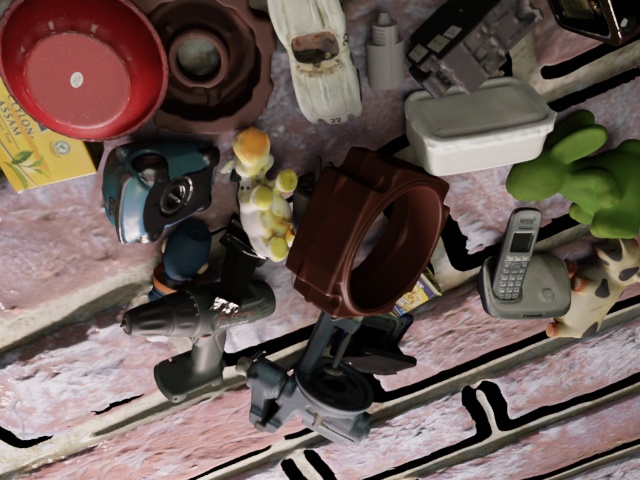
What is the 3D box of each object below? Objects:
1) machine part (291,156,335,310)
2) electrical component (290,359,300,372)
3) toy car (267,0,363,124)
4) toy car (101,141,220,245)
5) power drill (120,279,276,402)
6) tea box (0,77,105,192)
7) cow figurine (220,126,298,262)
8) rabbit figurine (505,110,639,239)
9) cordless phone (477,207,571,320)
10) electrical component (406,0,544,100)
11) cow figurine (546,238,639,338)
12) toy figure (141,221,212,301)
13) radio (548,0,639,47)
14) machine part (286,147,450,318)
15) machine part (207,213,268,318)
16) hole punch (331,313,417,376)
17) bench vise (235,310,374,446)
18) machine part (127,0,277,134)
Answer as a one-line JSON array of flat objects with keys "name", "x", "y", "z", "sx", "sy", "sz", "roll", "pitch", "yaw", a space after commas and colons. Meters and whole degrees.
[{"name": "machine part", "x": -0.002, "y": -0.002, "z": 0.740, "sx": 0.079, "sy": 0.079, "sz": 0.242, "roll": -3, "pitch": 126, "yaw": -9}, {"name": "electrical component", "x": -0.004, "y": 0.256, "z": 0.895, "sx": 0.074, "sy": 0.119, "sz": 0.047, "roll": 30, "pitch": 115, "yaw": -30}, {"name": "toy car", "x": -0.002, "y": -0.206, "z": 0.585, "sx": 0.074, "sy": 0.056, "sz": 0.201, "roll": -6, "pitch": 139, "yaw": 12}, {"name": "toy car", "x": -0.197, "y": -0.074, "z": 0.631, "sx": 0.103, "sy": 0.161, "sz": 0.109, "roll": 31, "pitch": 128, "yaw": 17}, {"name": "power drill", "x": -0.183, "y": 0.139, "z": 0.765, "sx": 0.232, "sy": 0.086, "sz": 0.207, "roll": -15, "pitch": 138, "yaw": -40}, {"name": "tea box", "x": -0.317, "y": -0.147, "z": 0.583, "sx": 0.098, "sy": 0.068, "sz": 0.169, "roll": -15, "pitch": 125, "yaw": -1}, {"name": "cow figurine", "x": -0.075, "y": -0.058, "z": 0.676, "sx": 0.068, "sy": 0.098, "sz": 0.167, "roll": -26, "pitch": 109, "yaw": -29}, {"name": "rabbit figurine", "x": 0.346, "y": -0.086, "z": 0.728, "sx": 0.170, "sy": 0.121, "sz": 0.158, "roll": 8, "pitch": 120, "yaw": 2}, {"name": "cordless phone", "x": 0.326, "y": 0.030, "z": 0.823, "sx": 0.147, "sy": 0.089, "sz": 0.184, "roll": 0, "pitch": 121, "yaw": -10}, {"name": "electrical component", "x": 0.160, "y": -0.221, "z": 0.593, "sx": 0.058, "sy": 0.115, "sz": 0.134, "roll": 38, "pitch": 111, "yaw": -26}, {"name": "cow figurine", "x": 0.458, "y": 0.078, "z": 0.879, "sx": 0.127, "sy": 0.085, "sz": 0.194, "roll": 10, "pitch": 120, "yaw": -10}, {"name": "toy figure", "x": -0.197, "y": 0.044, "z": 0.747, "sx": 0.058, "sy": 0.064, "sz": 0.154, "roll": -13, "pitch": 144, "yaw": -51}, {"name": "radio", "x": 0.267, "y": -0.313, "z": 0.539, "sx": 0.073, "sy": 0.131, "sz": 0.229, "roll": -36, "pitch": 123, "yaw": 13}, {"name": "machine part", "x": 0.069, "y": -0.005, "z": 0.680, "sx": 0.201, "sy": 0.087, "sz": 0.201, "roll": 5, "pitch": 114, "yaw": -51}, {"name": "machine part", "x": -0.110, "y": 0.037, "z": 0.715, "sx": 0.039, "sy": 0.139, "sz": 0.084, "roll": -16, "pitch": 134, "yaw": 35}, {"name": "hole punch", "x": 0.087, "y": 0.166, "z": 0.881, "sx": 0.142, "sy": 0.092, "sz": 0.116, "roll": 14, "pitch": 149, "yaw": -23}, {"name": "bench vise", "x": -0.007, "y": 0.183, "z": 0.782, "sx": 0.224, "sy": 0.129, "sz": 0.240, "roll": 30, "pitch": 111, "yaw": 20}, {"name": "machine part", "x": -0.133, "y": -0.201, "z": 0.589, "sx": 0.179, "sy": 0.056, "sz": 0.179, "roll": -6, "pitch": 126, "yaw": -8}]
